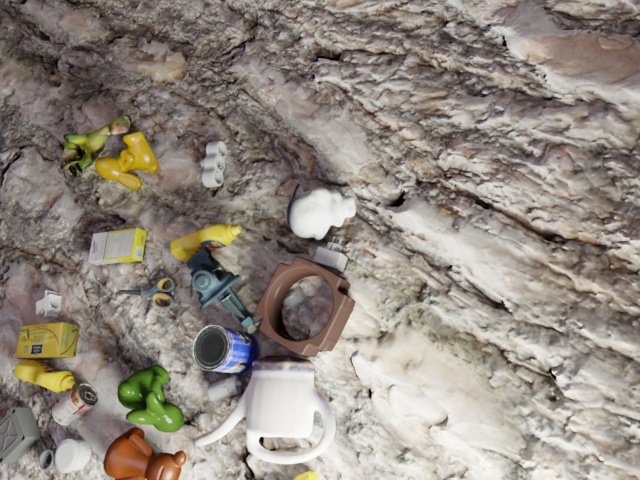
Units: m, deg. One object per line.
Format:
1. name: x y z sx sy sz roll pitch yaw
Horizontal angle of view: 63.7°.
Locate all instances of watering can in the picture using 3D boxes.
1. watering can: -0.128 0.375 1.159 0.347 0.102 0.228 -4 69 22

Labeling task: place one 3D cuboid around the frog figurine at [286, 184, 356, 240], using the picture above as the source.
1. frog figurine: 0.004 -0.064 1.263 0.160 0.124 0.135 12 110 18

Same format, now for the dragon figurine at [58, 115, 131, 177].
1. dragon figurine: -0.705 -0.318 1.652 0.246 0.121 0.409 -40 22 -28
